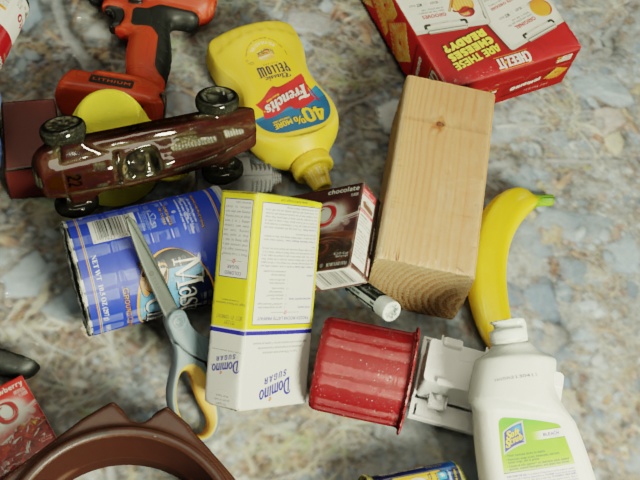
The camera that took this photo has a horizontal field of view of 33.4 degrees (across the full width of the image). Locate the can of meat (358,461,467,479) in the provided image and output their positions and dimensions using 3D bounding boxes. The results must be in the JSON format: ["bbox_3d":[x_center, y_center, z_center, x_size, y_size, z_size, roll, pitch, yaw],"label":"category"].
[{"bbox_3d":[0.083,0.235,0.866,0.083,0.057,0.102,-8,63,-15],"label":"can of meat"}]

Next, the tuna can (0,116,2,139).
[{"bbox_3d":[-0.346,-0.110,1.013,0.086,0.034,0.086,3,60,-6],"label":"tuna can"}]

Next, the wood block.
[{"bbox_3d":[0.104,-0.042,1.007,0.091,0.090,0.206,12,60,0],"label":"wood block"}]

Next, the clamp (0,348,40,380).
[{"bbox_3d":[-0.349,0.075,0.906,0.209,0.036,0.165,-21,64,-22],"label":"clamp"}]

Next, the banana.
[{"bbox_3d":[0.173,0.018,1.014,0.069,0.037,0.197,21,60,4],"label":"banana"}]

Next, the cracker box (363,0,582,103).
[{"bbox_3d":[0.150,-0.245,1.140,0.164,0.072,0.214,-19,66,-17],"label":"cracker box"}]

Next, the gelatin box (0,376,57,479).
[{"bbox_3d":[-0.266,0.164,0.871,0.089,0.030,0.073,-27,68,-21],"label":"gelatin box"}]

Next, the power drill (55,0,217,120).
[{"bbox_3d":[-0.207,-0.206,1.074,0.184,0.057,0.187,10,60,-3],"label":"power drill"}]

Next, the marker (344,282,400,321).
[{"bbox_3d":[0.030,0.040,0.959,0.020,0.020,0.121,-27,34,-21],"label":"marker"}]

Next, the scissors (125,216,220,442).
[{"bbox_3d":[-0.103,0.069,0.894,0.096,0.016,0.202,-16,102,-35],"label":"scissors"}]

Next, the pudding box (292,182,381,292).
[{"bbox_3d":[-0.006,0.001,0.966,0.114,0.039,0.090,-8,56,29],"label":"pudding box"}]

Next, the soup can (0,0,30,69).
[{"bbox_3d":[-0.335,-0.204,1.049,0.068,0.068,0.102,15,59,0],"label":"soup can"}]

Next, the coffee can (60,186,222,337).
[{"bbox_3d":[-0.145,0.017,0.930,0.140,0.103,0.103,-14,64,-16],"label":"coffee can"}]

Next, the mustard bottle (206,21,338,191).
[{"bbox_3d":[-0.036,-0.127,1.054,0.096,0.058,0.192,-17,65,-21],"label":"mustard bottle"}]

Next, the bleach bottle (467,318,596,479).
[{"bbox_3d":[0.178,0.187,0.856,0.102,0.068,0.251,-7,81,-8],"label":"bleach bottle"}]

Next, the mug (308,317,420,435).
[{"bbox_3d":[0.039,0.107,0.922,0.081,0.093,0.117,11,29,4],"label":"mug"}]

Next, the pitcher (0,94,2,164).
[{"bbox_3d":[-0.407,-0.100,0.933,0.243,0.145,0.149,22,23,16],"label":"pitcher"}]

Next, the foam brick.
[{"bbox_3d":[-0.269,-0.086,1.000,0.051,0.053,0.078,-6,61,-11],"label":"foam brick"}]

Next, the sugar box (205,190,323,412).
[{"bbox_3d":[-0.046,0.050,0.890,0.048,0.093,0.176,8,92,37],"label":"sugar box"}]
